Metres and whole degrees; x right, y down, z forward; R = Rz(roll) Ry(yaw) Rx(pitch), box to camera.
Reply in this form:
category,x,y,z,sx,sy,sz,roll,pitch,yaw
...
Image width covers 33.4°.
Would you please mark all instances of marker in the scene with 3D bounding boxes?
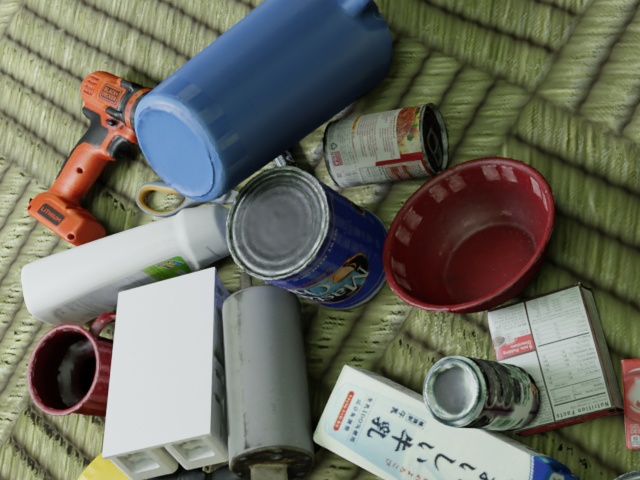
category,x,y,z,sx,sy,sz,roll,pitch,yaw
marker,-0.039,-0.087,1.088,0.020,0.020,0.121,-36,63,15

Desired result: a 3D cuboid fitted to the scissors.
category,x,y,z,sx,sy,sz,roll,pitch,yaw
scissors,-0.107,-0.065,1.119,0.202,0.016,0.096,-4,75,27

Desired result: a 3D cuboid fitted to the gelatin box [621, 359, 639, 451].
category,x,y,z,sx,sy,sz,roll,pitch,yaw
gelatin box,0.288,0.130,0.850,0.089,0.030,0.073,-7,73,26

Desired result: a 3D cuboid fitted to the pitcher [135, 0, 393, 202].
category,x,y,z,sx,sy,sz,roll,pitch,yaw
pitcher,-0.056,-0.136,0.986,0.145,0.149,0.242,20,47,33

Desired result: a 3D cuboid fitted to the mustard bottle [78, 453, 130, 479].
category,x,y,z,sx,sy,sz,roll,pitch,yaw
mustard bottle,-0.162,0.290,1.026,0.192,0.058,0.096,30,80,30

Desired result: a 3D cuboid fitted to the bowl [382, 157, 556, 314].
category,x,y,z,sx,sy,sz,roll,pitch,yaw
bowl,0.137,0.007,0.931,0.162,0.055,0.162,-22,44,23

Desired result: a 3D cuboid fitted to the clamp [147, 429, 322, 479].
category,x,y,z,sx,sy,sz,roll,pitch,yaw
clamp,-0.119,0.221,1.003,0.165,0.036,0.209,30,68,34

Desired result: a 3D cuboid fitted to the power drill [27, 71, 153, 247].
category,x,y,z,sx,sy,sz,roll,pitch,yaw
power drill,-0.226,-0.082,1.155,0.185,0.057,0.187,28,88,41

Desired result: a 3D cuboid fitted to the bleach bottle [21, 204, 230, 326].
category,x,y,z,sx,sy,sz,roll,pitch,yaw
bleach bottle,-0.175,0.020,1.096,0.251,0.102,0.068,-20,71,15

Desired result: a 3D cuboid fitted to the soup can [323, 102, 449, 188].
category,x,y,z,sx,sy,sz,roll,pitch,yaw
soup can,0.062,-0.088,1.006,0.102,0.068,0.068,-7,73,27

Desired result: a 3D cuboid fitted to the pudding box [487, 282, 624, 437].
category,x,y,z,sx,sy,sz,roll,pitch,yaw
pudding box,0.197,0.102,0.901,0.090,0.039,0.113,-19,70,23

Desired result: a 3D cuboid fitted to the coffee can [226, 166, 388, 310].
category,x,y,z,sx,sy,sz,roll,pitch,yaw
coffee can,-0.006,0.001,0.976,0.103,0.140,0.103,-8,73,26

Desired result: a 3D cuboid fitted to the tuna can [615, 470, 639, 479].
category,x,y,z,sx,sy,sz,roll,pitch,yaw
tuna can,0.258,0.223,0.832,0.086,0.033,0.086,-5,77,20

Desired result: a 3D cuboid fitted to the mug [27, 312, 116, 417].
category,x,y,z,sx,sy,sz,roll,pitch,yaw
mug,-0.232,0.127,1.095,0.093,0.081,0.117,27,90,31
